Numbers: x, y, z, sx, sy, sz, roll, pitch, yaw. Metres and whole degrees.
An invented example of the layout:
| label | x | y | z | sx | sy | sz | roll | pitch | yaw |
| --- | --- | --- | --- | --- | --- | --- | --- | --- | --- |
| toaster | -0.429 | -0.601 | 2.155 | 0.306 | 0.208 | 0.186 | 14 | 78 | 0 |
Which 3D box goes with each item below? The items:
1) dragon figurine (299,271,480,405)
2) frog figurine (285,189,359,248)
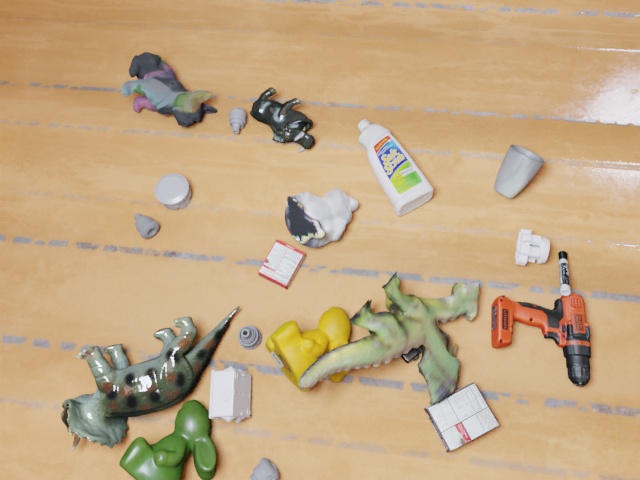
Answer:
| label | x | y | z | sx | sy | sz | roll | pitch | yaw |
| --- | --- | --- | --- | --- | --- | --- | --- | --- | --- |
| dragon figurine | 0.171 | 0.206 | 0.992 | 0.416 | 0.244 | 0.120 | -44 | -7 | -25 |
| frog figurine | 0.004 | -0.058 | 1.159 | 0.139 | 0.120 | 0.161 | 34 | 38 | 24 |
